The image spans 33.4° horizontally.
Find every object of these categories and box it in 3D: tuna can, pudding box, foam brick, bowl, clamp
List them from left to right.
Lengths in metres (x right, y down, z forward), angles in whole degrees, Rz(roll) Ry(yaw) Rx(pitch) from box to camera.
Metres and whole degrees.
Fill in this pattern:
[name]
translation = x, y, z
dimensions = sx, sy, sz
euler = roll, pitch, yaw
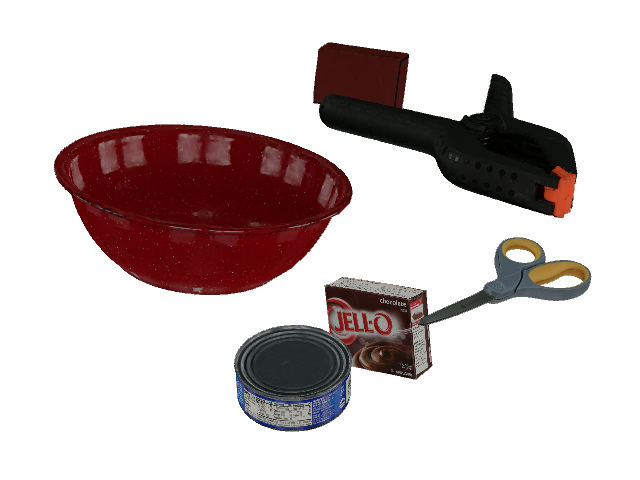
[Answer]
[bowl]
translation = -0.066, -0.014, 0.590
dimensions = 0.162, 0.055, 0.162
euler = 7, 22, -3
[tuna can]
translation = -0.019, 0.100, 0.782
dimensions = 0.086, 0.034, 0.086
euler = -1, 32, 0
[foam brick]
translation = 0.037, -0.147, 0.971
dimensions = 0.078, 0.051, 0.053
euler = 10, 18, 11
[pudding box]
translation = 0.061, 0.091, 1.128
dimensions = 0.114, 0.090, 0.039
euler = 6, 22, 36
[clamp]
translation = 0.101, -0.070, 0.752
dimensions = 0.164, 0.036, 0.210
euler = -8, 29, -17

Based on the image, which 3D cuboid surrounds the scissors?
[scissors]
translation = 0.148, 0.033, 0.937
dimensions = 0.201, 0.016, 0.096
euler = -6, 35, -27
